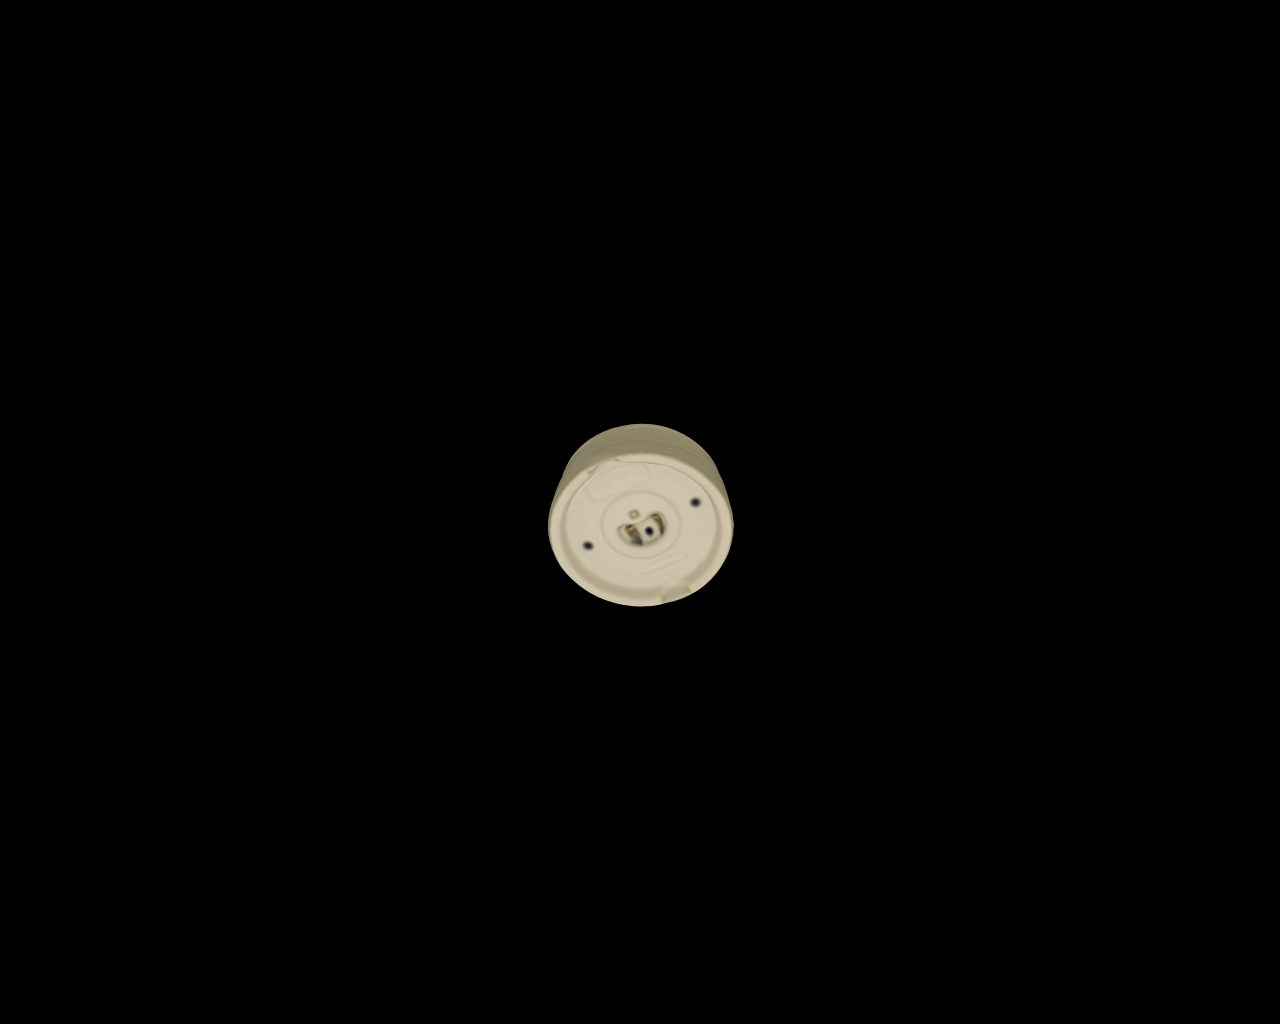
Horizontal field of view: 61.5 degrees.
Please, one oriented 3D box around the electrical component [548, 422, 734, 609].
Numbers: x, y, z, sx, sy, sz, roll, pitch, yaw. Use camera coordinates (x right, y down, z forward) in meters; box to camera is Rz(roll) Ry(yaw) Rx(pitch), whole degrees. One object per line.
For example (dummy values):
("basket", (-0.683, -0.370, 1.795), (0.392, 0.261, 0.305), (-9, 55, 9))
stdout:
("electrical component", (0.001, -0.003, 0.650), (0.108, 0.108, 0.060), (0, 31, 0))
